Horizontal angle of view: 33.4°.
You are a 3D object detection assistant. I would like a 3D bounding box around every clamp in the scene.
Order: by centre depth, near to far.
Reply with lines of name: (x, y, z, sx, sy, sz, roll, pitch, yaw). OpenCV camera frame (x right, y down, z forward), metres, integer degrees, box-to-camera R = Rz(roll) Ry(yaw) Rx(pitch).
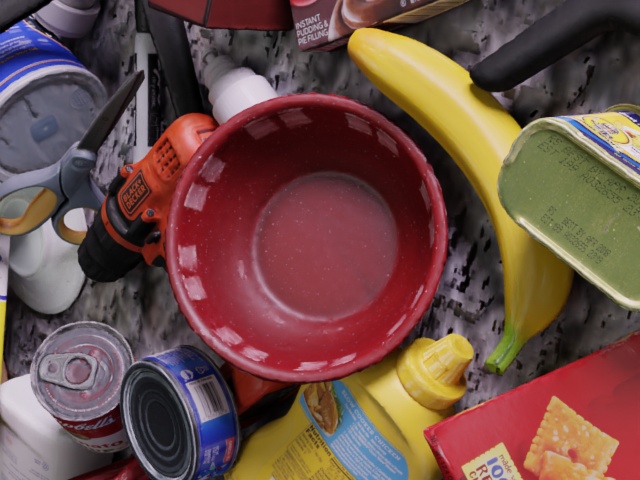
clamp: (0.141, -0.120, 0.496, 0.172, 0.039, 0.120, 18, 111, 38)
clamp: (-0.133, -0.185, 0.682, 0.164, 0.036, 0.210, 14, 105, -6)

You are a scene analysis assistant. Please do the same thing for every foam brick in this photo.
foam brick: (-0.054, -0.156, 0.635, 0.053, 0.078, 0.051, 26, 113, 33)

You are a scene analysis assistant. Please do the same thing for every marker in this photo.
marker: (-0.119, -0.110, 0.737, 0.020, 0.020, 0.121, 12, 105, 39)

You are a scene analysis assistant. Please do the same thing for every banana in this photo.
banana: (0.081, -0.034, 0.548, 0.037, 0.069, 0.198, 115, 135, -67)

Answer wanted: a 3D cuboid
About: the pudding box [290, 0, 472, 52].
pudding box: (0.029, -0.160, 0.586, 0.114, 0.039, 0.090, -11, 89, 41)

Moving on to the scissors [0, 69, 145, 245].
scissors: (-0.154, -0.047, 0.742, 0.202, 0.096, 0.016, -29, 50, 33)

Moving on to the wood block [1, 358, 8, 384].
wood block: (-0.324, 0.141, 0.913, 0.091, 0.090, 0.206, -14, 89, 42)

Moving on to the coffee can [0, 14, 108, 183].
coffee can: (-0.236, -0.122, 0.782, 0.140, 0.102, 0.103, 46, 124, 26)

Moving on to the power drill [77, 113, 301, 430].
power drill: (-0.088, 0.036, 0.709, 0.185, 0.057, 0.188, -43, 71, 45)

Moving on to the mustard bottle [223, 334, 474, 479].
mustard bottle: (0.024, 0.116, 0.624, 0.096, 0.058, 0.192, 51, 126, 14)

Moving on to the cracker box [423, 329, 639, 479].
cracker box: (0.171, 0.121, 0.488, 0.214, 0.071, 0.164, -33, 76, 39)

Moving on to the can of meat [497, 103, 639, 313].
can of meat: (0.141, -0.017, 0.483, 0.102, 0.083, 0.057, 42, 122, 28)

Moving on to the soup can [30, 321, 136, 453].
soup can: (-0.154, 0.104, 0.739, 0.068, 0.068, 0.102, 55, 167, 20)

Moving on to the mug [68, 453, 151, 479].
mug: (-0.138, 0.194, 0.764, 0.093, 0.081, 0.117, 49, 125, 24)

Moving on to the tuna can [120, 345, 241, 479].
tuna can: (-0.088, 0.110, 0.662, 0.086, 0.033, 0.086, 17, 114, 45)

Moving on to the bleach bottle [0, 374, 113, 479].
bleach bottle: (-0.223, 0.239, 0.860, 0.103, 0.067, 0.251, 27, 117, 36)

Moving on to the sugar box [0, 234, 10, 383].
sugar box: (-0.278, 0.078, 0.830, 0.094, 0.048, 0.176, -25, 58, 51)

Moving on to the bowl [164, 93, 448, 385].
bowl: (-0.004, 0.001, 0.607, 0.162, 0.055, 0.162, -2, 84, 15)
